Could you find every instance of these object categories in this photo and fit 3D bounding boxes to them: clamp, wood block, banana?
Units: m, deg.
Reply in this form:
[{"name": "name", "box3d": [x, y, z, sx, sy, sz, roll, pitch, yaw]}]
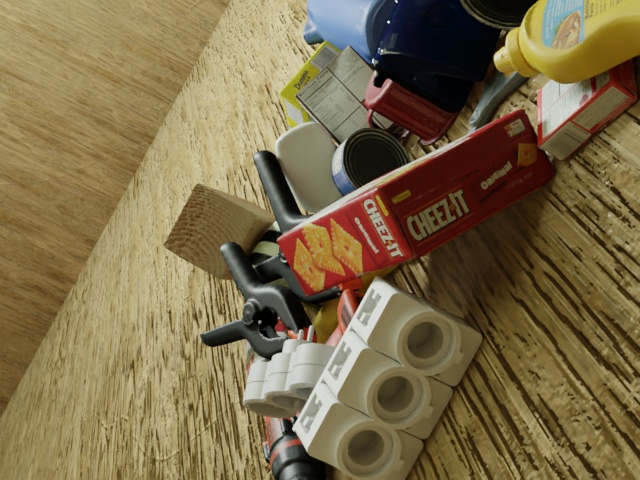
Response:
[{"name": "clamp", "box3d": [-0.066, 0.069, 1.141, 0.172, 0.039, 0.120, 10, 99, 44]}, {"name": "wood block", "box3d": [-0.109, -0.004, 1.369, 0.091, 0.090, 0.206, -62, -13, 2]}, {"name": "clamp", "box3d": [-0.026, -0.001, 1.137, 0.210, 0.036, 0.164, 22, 111, 51]}, {"name": "banana", "box3d": [0.027, 0.071, 1.114, 0.198, 0.037, 0.069, -57, 19, 20]}]

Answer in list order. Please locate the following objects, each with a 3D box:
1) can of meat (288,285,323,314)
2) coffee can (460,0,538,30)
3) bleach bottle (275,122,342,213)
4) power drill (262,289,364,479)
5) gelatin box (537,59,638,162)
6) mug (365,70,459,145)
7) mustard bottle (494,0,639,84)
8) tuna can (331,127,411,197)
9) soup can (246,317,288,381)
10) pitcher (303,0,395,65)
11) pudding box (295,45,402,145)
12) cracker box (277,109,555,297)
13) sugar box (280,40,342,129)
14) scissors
[{"name": "can of meat", "box3d": [0.009, 0.023, 1.204, 0.084, 0.057, 0.102, -54, 20, 21]}, {"name": "coffee can", "box3d": [0.195, -0.287, 1.028, 0.103, 0.102, 0.140, -39, 25, 52]}, {"name": "bleach bottle", "box3d": [-0.002, -0.085, 1.302, 0.068, 0.102, 0.251, -26, 0, 3]}, {"name": "power drill", "box3d": [0.009, 0.154, 1.017, 0.188, 0.057, 0.184, -57, 23, 17]}, {"name": "gelatin box", "box3d": [0.216, -0.118, 0.867, 0.089, 0.030, 0.073, -44, 25, 41]}, {"name": "mug", "box3d": [0.096, -0.155, 1.167, 0.117, 0.081, 0.093, -49, 23, 39]}, {"name": "mustard bottle", "box3d": [0.215, -0.169, 0.815, 0.192, 0.058, 0.096, -19, 45, 42]}, {"name": "tuna can", "box3d": [0.056, -0.077, 1.166, 0.034, 0.086, 0.086, -36, 32, 58]}, {"name": "soup can", "box3d": [-0.049, 0.130, 1.195, 0.069, 0.068, 0.102, -56, 20, 22]}, {"name": "pitcher", "box3d": [0.082, -0.288, 1.347, 0.243, 0.144, 0.149, -128, 54, -67]}, {"name": "pudding box", "box3d": [0.040, -0.156, 1.243, 0.090, 0.113, 0.039, -43, -14, 4]}, {"name": "cracker box", "box3d": [0.078, -0.027, 0.941, 0.164, 0.072, 0.214, -30, 3, -26]}, {"name": "sugar box", "box3d": [-0.001, -0.180, 1.382, 0.093, 0.048, 0.176, -49, -10, -9]}, {"name": "scissors", "box3d": [0.168, -0.127, 1.037, 0.201, 0.016, 0.096, -67, 18, -11]}]
